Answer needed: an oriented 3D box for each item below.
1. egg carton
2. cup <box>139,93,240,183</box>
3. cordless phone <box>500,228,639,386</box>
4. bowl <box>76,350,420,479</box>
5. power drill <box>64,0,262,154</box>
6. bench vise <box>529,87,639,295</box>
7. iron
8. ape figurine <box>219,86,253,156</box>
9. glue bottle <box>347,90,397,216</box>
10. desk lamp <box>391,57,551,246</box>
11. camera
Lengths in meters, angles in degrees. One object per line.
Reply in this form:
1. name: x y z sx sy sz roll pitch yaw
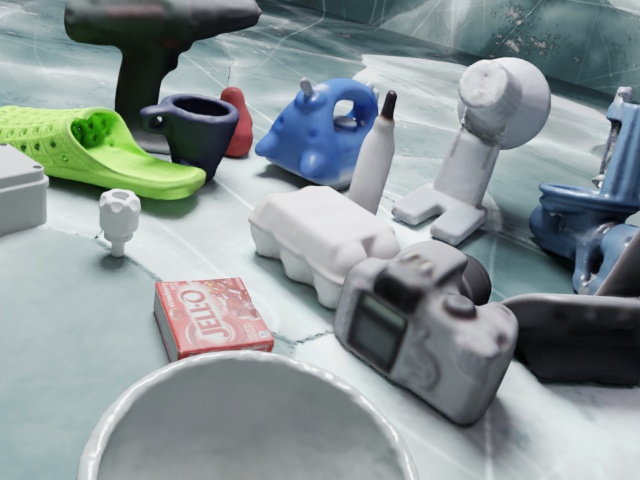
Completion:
1. egg carton: 0.005 0.002 0.566 0.107 0.069 0.149 -16 40 -43
2. cup: -0.158 -0.117 0.683 0.118 0.095 0.091 -10 36 -37
3. cordless phone: 0.252 0.030 0.503 0.148 0.185 0.094 4 29 -18
4. bowl: -0.036 0.138 0.293 0.167 0.075 0.167 11 28 -6
5. power drill: -0.202 -0.221 0.734 0.230 0.208 0.075 5 29 -16
6. bench vise: 0.346 -0.049 0.654 0.122 0.220 0.206 -4 33 -30
7. iron: 0.030 -0.166 0.809 0.118 0.141 0.259 28 31 25
8. ape figurine: -0.124 -0.168 0.796 0.078 0.092 0.076 -7 34 -34
9. glue bottle: 0.058 -0.079 0.628 0.037 0.173 0.078 15 28 3
10. desk lamp: 0.204 -0.127 0.739 0.117 0.213 0.204 26 30 23
11. camera: 0.107 0.055 0.482 0.142 0.101 0.137 32 33 30
